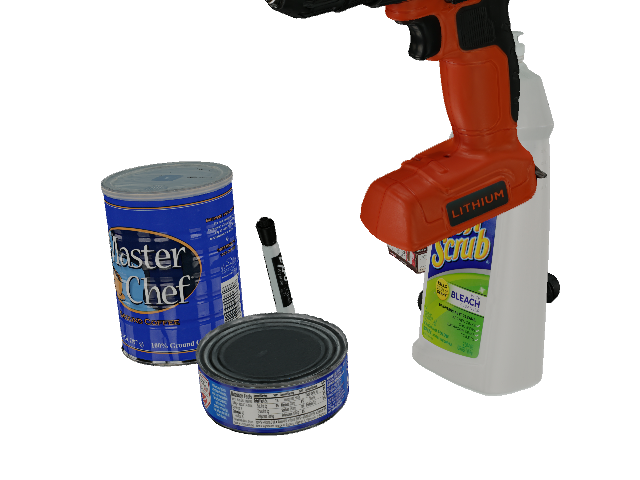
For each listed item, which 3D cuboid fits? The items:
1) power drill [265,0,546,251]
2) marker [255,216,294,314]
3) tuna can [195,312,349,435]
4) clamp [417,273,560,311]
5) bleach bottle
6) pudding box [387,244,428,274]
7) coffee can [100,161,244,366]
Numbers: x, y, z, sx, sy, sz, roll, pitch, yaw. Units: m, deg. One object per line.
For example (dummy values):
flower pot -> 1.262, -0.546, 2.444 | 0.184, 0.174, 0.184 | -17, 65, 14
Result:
power drill -> 0.055, -0.091, 0.563 | 0.184, 0.188, 0.057 | -22, 37, -25
marker -> -0.046, 0.028, 1.087 | 0.020, 0.121, 0.020 | -8, 34, 5
tuna can -> -0.026, 0.074, 0.603 | 0.086, 0.034, 0.086 | -3, 22, 1
clamp -> 0.157, 0.022, 0.975 | 0.120, 0.039, 0.171 | 1, 26, 12
bleach bottle -> 0.118, -0.022, 0.762 | 0.067, 0.251, 0.103 | -10, 19, -32
pudding box -> 0.169, 0.006, 1.602 | 0.113, 0.039, 0.090 | -18, 27, -20
coffee can -> -0.115, 0.016, 0.853 | 0.103, 0.140, 0.103 | -4, 17, 1
